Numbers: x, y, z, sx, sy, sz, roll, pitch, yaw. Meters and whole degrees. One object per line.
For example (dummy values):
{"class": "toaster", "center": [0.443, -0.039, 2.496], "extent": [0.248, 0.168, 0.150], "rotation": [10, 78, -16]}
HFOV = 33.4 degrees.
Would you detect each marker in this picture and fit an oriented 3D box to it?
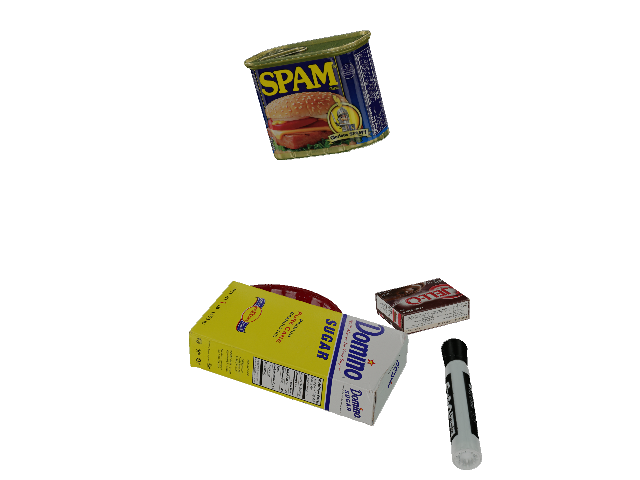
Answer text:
{"class": "marker", "center": [0.095, 0.107, 0.726], "extent": [0.020, 0.020, 0.121], "rotation": [0, 32, 3]}

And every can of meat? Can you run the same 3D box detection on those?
{"class": "can of meat", "center": [-0.001, -0.115, 0.853], "extent": [0.102, 0.084, 0.057], "rotation": [-4, 21, 29]}

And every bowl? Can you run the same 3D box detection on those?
{"class": "bowl", "center": [-0.053, 0.114, 1.354], "extent": [0.162, 0.055, 0.162], "rotation": [5, 23, -3]}

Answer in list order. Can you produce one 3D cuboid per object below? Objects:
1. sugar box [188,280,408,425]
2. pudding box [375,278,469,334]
{"class": "sugar box", "center": [-0.019, 0.096, 0.945], "extent": [0.176, 0.048, 0.093], "rotation": [13, 34, 17]}
{"class": "pudding box", "center": [0.149, 0.096, 1.566], "extent": [0.113, 0.039, 0.090], "rotation": [-14, 22, -19]}
